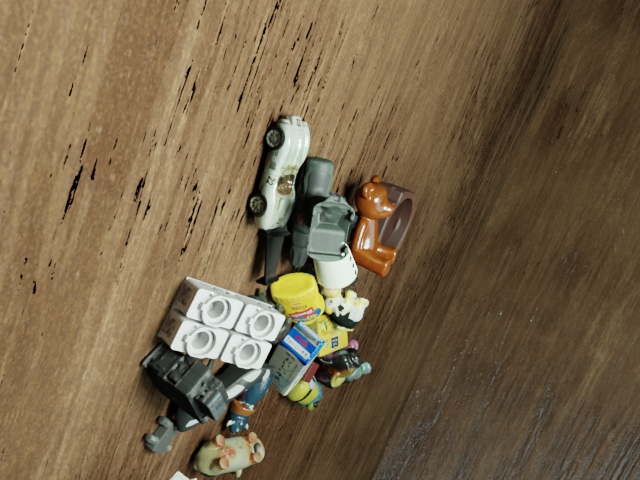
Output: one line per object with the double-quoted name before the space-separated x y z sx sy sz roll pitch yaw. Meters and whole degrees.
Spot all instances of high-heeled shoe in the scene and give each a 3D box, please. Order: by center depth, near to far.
"high-heeled shoe" -0.178 0.303 1.060 0.248 0.086 0.145 26 84 -55

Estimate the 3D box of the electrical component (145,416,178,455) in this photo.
"electrical component" -0.285 0.356 0.982 0.063 0.021 0.093 -53 153 -23

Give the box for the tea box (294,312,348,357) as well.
"tea box" 0.005 0.228 1.334 0.169 0.068 0.098 0 85 -65

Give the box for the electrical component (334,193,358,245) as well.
"electrical component" 0.038 -0.048 1.167 0.048 0.075 0.119 -26 134 -51

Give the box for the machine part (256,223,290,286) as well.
"machine part" -0.090 0.017 1.008 0.084 0.039 0.138 -10 111 -66

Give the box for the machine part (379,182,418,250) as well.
"machine part" 0.166 -0.046 1.404 0.201 0.087 0.200 -5 118 -64

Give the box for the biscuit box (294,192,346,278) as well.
"biscuit box" -0.002 -0.003 1.143 0.063 0.059 0.202 -30 139 -51

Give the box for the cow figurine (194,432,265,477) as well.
"cow figurine" -0.194 0.475 1.182 0.127 0.085 0.194 -30 153 26

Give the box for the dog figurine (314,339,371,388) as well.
"dog figurine" 0.037 0.336 1.419 0.192 0.108 0.219 -28 167 19

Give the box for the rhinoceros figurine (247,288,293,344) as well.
"rhinoceros figurine" -0.126 0.157 1.053 0.112 0.073 0.190 -49 155 -6

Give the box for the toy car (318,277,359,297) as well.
"toy car" 0.046 0.131 1.381 0.089 0.053 0.202 -63 156 5

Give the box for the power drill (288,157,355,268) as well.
"power drill" -0.005 -0.028 0.983 0.207 0.086 0.231 -117 -144 -71

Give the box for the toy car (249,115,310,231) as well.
"toy car" -0.066 -0.113 0.914 0.073 0.056 0.201 -13 124 -59

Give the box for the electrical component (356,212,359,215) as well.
"electrical component" 0.075 -0.024 1.293 0.078 0.045 0.102 -1 114 -64

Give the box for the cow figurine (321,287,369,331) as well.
"cow figurine" 0.044 0.161 1.278 0.167 0.068 0.098 30 79 -52

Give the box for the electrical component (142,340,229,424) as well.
"electrical component" -0.213 0.236 0.874 0.058 0.134 0.114 -50 150 -30

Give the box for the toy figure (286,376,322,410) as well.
"toy figure" -0.043 0.402 1.434 0.089 0.082 0.180 -54 156 -21

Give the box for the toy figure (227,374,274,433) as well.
"toy figure" -0.157 0.351 1.185 0.154 0.064 0.058 -59 -168 0

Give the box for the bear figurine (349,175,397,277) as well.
"bear figurine" 0.129 -0.037 1.220 0.120 0.132 0.195 -41 151 -66
